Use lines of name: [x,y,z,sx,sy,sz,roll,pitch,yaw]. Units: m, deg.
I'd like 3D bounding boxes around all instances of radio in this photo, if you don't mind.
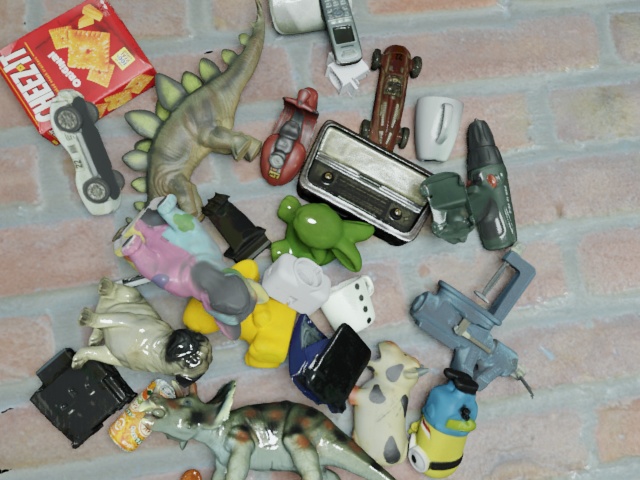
radio: [0.079,-0.091,0.916,0.230,0.073,0.131,27,81,0]

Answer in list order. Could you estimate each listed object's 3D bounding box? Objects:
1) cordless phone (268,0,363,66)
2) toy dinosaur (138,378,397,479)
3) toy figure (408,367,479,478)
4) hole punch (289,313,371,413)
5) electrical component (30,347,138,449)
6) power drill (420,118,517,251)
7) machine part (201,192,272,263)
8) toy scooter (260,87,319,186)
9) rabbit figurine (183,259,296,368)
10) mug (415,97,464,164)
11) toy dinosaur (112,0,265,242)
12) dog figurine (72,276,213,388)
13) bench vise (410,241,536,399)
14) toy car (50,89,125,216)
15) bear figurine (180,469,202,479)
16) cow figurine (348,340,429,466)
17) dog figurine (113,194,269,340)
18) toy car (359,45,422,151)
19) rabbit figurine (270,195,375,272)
cordless phone: [-0.007,-0.373,0.930,0.147,0.088,0.184,-13,76,-6]
toy dinosaur: [-0.061,0.302,0.806,0.405,0.131,0.192,7,50,-7]
toy figure: [0.199,0.293,0.845,0.089,0.082,0.180,22,105,6]
hole punch: [0.002,0.184,0.819,0.092,0.142,0.116,14,61,37]
electrical component: [-0.377,0.237,0.845,0.115,0.058,0.134,-43,88,-11]
power drill: [0.249,-0.086,0.888,0.086,0.207,0.232,-14,92,37]
machine part: [-0.138,-0.016,0.878,0.084,0.039,0.138,-34,126,-3]
toy scooter: [-0.046,-0.181,0.889,0.075,0.135,0.184,23,82,-3]
rabbit figurine: [-0.126,0.113,0.850,0.173,0.122,0.162,10,77,-2]
mug: [0.206,-0.188,0.928,0.081,0.109,0.107,6,95,-10]
toy dinosaur: [-0.200,-0.190,0.892,0.198,0.105,0.471,37,82,1]
dog figurine: [-0.254,0.140,0.822,0.191,0.172,0.121,14,122,-9]
bench vise: [0.279,0.117,0.878,0.224,0.129,0.240,35,91,7]
toy car: [-0.370,-0.138,0.855,0.056,0.073,0.201,-11,111,8]
bear figurine: [-0.140,0.439,0.802,0.196,0.132,0.120,31,78,-6]
cow figurine: [0.109,0.261,0.866,0.127,0.085,0.195,1,80,2]
dog figurine: [-0.181,0.046,0.779,0.219,0.192,0.108,46,71,-20]
toy car: [0.125,-0.251,0.955,0.089,0.053,0.202,12,80,-6]
rabbit figurine: [-0.002,-0.003,0.848,0.159,0.170,0.121,20,81,-1]
